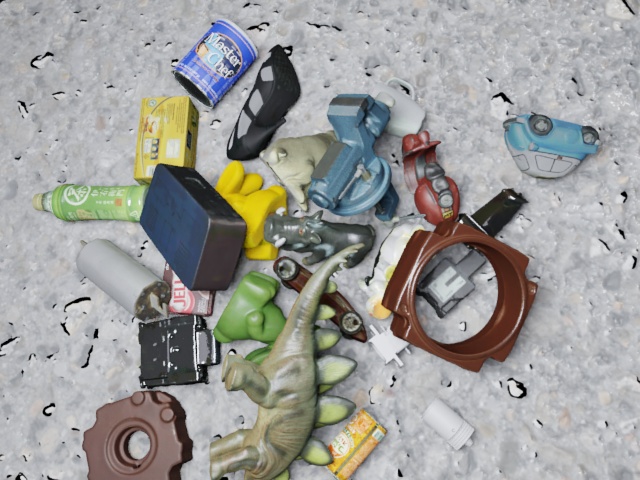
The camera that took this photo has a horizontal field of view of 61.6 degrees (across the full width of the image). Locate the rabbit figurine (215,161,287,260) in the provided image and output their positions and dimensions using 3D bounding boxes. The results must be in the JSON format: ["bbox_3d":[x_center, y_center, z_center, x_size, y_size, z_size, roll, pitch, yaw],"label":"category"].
[{"bbox_3d":[-0.152,-0.055,0.948,0.173,0.121,0.162,7,81,27],"label":"rabbit figurine"}]

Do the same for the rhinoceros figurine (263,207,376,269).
[{"bbox_3d":[-0.002,-0.003,0.901,0.190,0.112,0.073,8,73,-15],"label":"rhinoceros figurine"}]

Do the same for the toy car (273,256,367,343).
[{"bbox_3d":[0.004,0.097,0.897,0.202,0.089,0.053,38,76,14],"label":"toy car"}]

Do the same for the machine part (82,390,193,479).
[{"bbox_3d":[-0.298,0.334,0.874,0.179,0.056,0.179,-2,74,6],"label":"machine part"}]

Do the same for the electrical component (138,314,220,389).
[{"bbox_3d":[-0.237,0.188,0.911,0.134,0.058,0.115,-9,75,3],"label":"electrical component"}]

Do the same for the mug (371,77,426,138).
[{"bbox_3d":[0.142,-0.241,0.996,0.107,0.080,0.109,27,72,2],"label":"mug"}]

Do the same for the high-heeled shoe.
[{"bbox_3d":[-0.119,-0.264,1.044,0.145,0.086,0.249,-25,49,30],"label":"high-heeled shoe"}]

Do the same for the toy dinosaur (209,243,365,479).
[{"bbox_3d":[-0.050,0.221,0.804,0.198,0.105,0.470,10,102,-17],"label":"toy dinosaur"}]

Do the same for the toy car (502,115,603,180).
[{"bbox_3d":[0.394,-0.157,0.937,0.162,0.109,0.102,14,98,-2],"label":"toy car"}]

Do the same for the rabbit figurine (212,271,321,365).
[{"bbox_3d":[-0.079,0.151,0.880,0.170,0.121,0.159,30,82,-2],"label":"rabbit figurine"}]

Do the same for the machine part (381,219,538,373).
[{"bbox_3d":[0.214,0.084,0.828,0.201,0.087,0.201,26,89,-8],"label":"machine part"}]

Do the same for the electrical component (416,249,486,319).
[{"bbox_3d":[0.223,0.067,0.906,0.119,0.047,0.075,-44,76,-8],"label":"electrical component"}]

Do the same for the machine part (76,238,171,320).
[{"bbox_3d":[-0.341,0.066,0.928,0.243,0.079,0.079,29,78,27],"label":"machine part"}]

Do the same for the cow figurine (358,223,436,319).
[{"bbox_3d":[0.116,0.049,0.906,0.068,0.098,0.167,38,82,-26],"label":"cow figurine"}]

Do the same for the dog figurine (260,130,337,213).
[{"bbox_3d":[0.003,-0.160,0.936,0.190,0.172,0.121,-40,81,-1],"label":"dog figurine"}]

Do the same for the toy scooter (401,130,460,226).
[{"bbox_3d":[0.188,-0.115,0.919,0.075,0.135,0.184,-20,74,-2],"label":"toy scooter"}]

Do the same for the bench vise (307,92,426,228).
[{"bbox_3d":[0.077,-0.114,0.874,0.129,0.240,0.223,1,57,36],"label":"bench vise"}]

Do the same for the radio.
[{"bbox_3d":[-0.215,-0.027,0.889,0.230,0.073,0.131,40,116,40],"label":"radio"}]

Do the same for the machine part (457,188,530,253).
[{"bbox_3d":[0.296,-0.039,0.937,0.139,0.039,0.084,-38,68,-5],"label":"machine part"}]

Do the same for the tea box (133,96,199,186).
[{"bbox_3d":[-0.290,-0.182,1.020,0.098,0.068,0.169,0,72,5],"label":"tea box"}]
